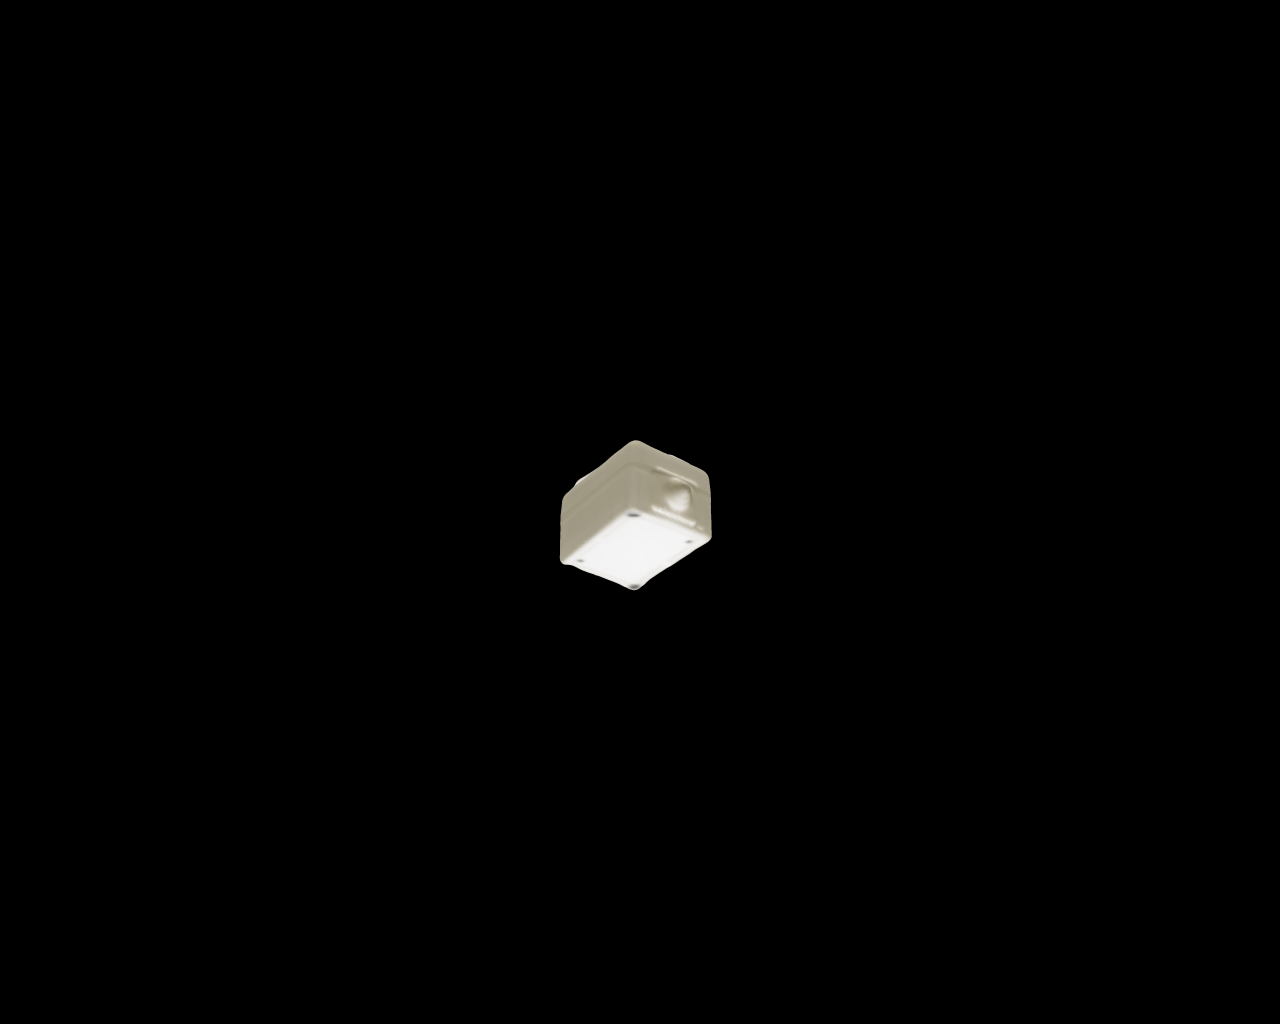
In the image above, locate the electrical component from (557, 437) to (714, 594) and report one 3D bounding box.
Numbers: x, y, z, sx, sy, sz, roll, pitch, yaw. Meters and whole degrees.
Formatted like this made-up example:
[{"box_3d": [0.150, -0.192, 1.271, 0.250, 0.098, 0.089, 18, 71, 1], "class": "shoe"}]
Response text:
[{"box_3d": [0.001, -0.003, 0.650, 0.062, 0.061, 0.096, 22, -39, -30], "class": "electrical component"}]
